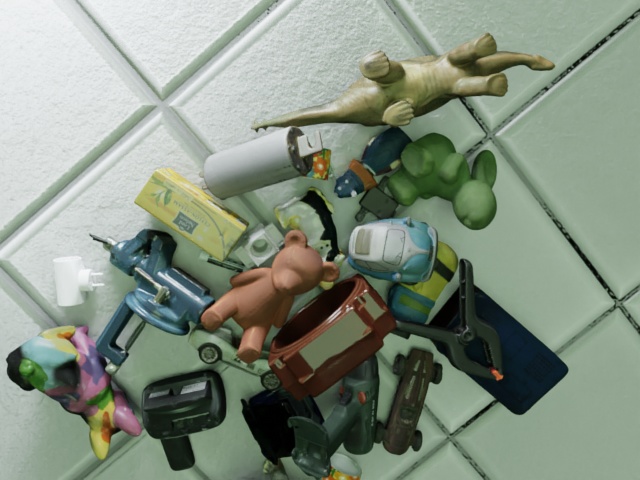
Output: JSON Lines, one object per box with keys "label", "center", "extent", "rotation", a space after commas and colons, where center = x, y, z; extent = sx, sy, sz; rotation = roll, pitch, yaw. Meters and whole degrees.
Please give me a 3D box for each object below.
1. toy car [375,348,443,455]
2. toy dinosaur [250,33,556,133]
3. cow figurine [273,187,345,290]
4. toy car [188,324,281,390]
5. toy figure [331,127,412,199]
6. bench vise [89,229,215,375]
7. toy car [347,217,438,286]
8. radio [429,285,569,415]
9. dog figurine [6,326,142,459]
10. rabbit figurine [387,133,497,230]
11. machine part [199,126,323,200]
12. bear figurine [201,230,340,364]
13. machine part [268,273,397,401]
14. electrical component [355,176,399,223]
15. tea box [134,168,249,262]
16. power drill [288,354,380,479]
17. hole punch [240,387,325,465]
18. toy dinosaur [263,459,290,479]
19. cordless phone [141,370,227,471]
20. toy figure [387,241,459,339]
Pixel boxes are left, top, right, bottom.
{"label": "toy car", "center": [0.162, 0.298, 0.979], "extent": [0.089, 0.053, 0.202], "rotation": [16, 99, -2]}
{"label": "toy dinosaur", "center": [0.111, -0.222, 0.820], "extent": [0.472, 0.198, 0.105], "rotation": [-9, 98, 4]}
{"label": "cow figurine", "center": [-0.002, -0.002, 0.918], "extent": [0.098, 0.068, 0.167], "rotation": [-31, 100, -4]}
{"label": "toy car", "center": [-0.132, 0.201, 0.936], "extent": [0.202, 0.073, 0.056], "rotation": [24, 97, -6]}
{"label": "toy figure", "center": [0.088, -0.124, 0.905], "extent": [0.154, 0.064, 0.057], "rotation": [-44, 127, 6]}
{"label": "bench vise", "center": [-0.304, 0.107, 0.894], "extent": [0.223, 0.129, 0.240], "rotation": [33, 92, -3]}
{"label": "toy car", "center": [0.103, 0.010, 0.874], "extent": [0.162, 0.103, 0.109], "rotation": [7, 81, 38]}
{"label": "radio", "center": [0.312, 0.195, 0.961], "extent": [0.229, 0.073, 0.131], "rotation": [40, 96, -6]}
{"label": "dog figurine", "center": [-0.393, 0.254, 0.886], "extent": [0.108, 0.191, 0.219], "rotation": [-36, 83, -4]}
{"label": "rabbit figurine", "center": [0.219, -0.085, 0.879], "extent": [0.159, 0.121, 0.170], "rotation": [-28, 66, -38]}
{"label": "machine part", "center": [-0.099, -0.119, 0.851], "extent": [0.243, 0.079, 0.079], "rotation": [-12, 101, 29]}
{"label": "bear figurine", "center": [-0.073, 0.086, 0.852], "extent": [0.196, 0.132, 0.120], "rotation": [-35, 104, 32]}
{"label": "machine part", "center": [0.015, 0.149, 0.872], "extent": [0.201, 0.201, 0.087], "rotation": [-39, 97, 4]}
{"label": "electrical component", "center": [0.104, -0.062, 0.934], "extent": [0.063, 0.021, 0.094], "rotation": [36, 95, -8]}
{"label": "tea box", "center": [-0.206, -0.044, 0.884], "extent": [0.169, 0.098, 0.068], "rotation": [34, 95, -6]}
{"label": "power drill", "center": [0.033, 0.280, 0.907], "extent": [0.086, 0.207, 0.231], "rotation": [6, 109, 28]}
{"label": "hole punch", "center": [-0.064, 0.318, 0.962], "extent": [0.116, 0.092, 0.142], "rotation": [-19, 104, 31]}
{"label": "toy dinosaur", "center": [-0.014, 0.509, 0.932], "extent": [0.405, 0.192, 0.131], "rotation": [21, 99, -5]}
{"label": "cordless phone", "center": [-0.231, 0.334, 0.961], "extent": [0.147, 0.089, 0.184], "rotation": [-12, 110, -2]}
{"label": "toy figure", "center": [0.172, 0.085, 0.932], "extent": [0.089, 0.082, 0.180], "rotation": [22, 90, -25]}
